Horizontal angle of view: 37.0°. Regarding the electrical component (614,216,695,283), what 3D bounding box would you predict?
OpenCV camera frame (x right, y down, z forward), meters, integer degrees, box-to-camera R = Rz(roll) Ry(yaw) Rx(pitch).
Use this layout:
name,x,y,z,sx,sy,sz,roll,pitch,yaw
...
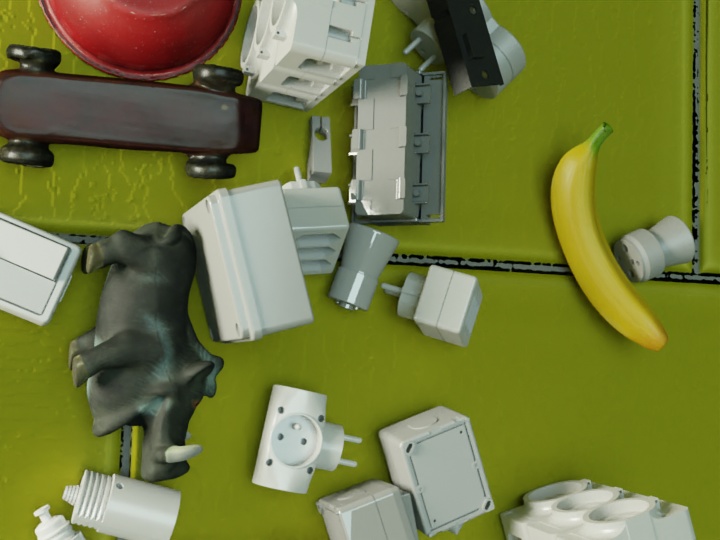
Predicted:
name,x,y,z,sx,sy,sz,roll,pitch,yaw
electrical component,0.257,-0.018,0.939,0.055,0.045,0.045,-22,92,-17

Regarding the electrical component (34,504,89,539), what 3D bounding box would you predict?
name,x,y,z,sx,sy,sz,roll,pitch,yaw
electrical component,-0.213,0.207,0.779,0.040,0.040,0.078,-29,94,-17

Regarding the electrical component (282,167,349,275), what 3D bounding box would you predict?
name,x,y,z,sx,sy,sz,roll,pitch,yaw
electrical component,-0.045,-0.045,0.843,0.047,0.065,0.076,-4,58,-18

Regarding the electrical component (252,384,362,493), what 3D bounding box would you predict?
name,x,y,z,sx,sy,sz,roll,pitch,yaw
electrical component,-0.037,0.135,0.837,0.079,0.044,0.077,14,81,-15

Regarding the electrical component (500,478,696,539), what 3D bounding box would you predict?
name,x,y,z,sx,sy,sz,roll,pitch,yaw
electrical component,0.184,0.210,0.843,0.089,0.150,0.061,-15,91,-18

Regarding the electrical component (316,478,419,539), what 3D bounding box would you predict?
name,x,y,z,sx,sy,sz,roll,pitch,yaw
electrical component,0.015,0.216,0.837,0.061,0.062,0.096,-18,91,-18

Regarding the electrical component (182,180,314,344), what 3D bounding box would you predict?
name,x,y,z,sx,sy,sz,roll,pitch,yaw
electrical component,-0.085,-0.004,0.800,0.056,0.109,0.108,-14,90,-20

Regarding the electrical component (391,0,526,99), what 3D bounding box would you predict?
name,x,y,z,sx,sy,sz,roll,pitch,yaw
electrical component,0.067,-0.195,0.891,0.073,0.052,0.138,-45,99,-15

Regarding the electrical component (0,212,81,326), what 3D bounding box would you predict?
name,x,y,z,sx,sy,sz,roll,pitch,yaw
electrical component,-0.256,-0.006,0.772,0.096,0.061,0.061,25,79,-14

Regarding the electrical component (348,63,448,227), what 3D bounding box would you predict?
name,x,y,z,sx,sy,sz,roll,pitch,yaw
electrical component,0.027,-0.099,0.859,0.079,0.063,0.121,0,85,23

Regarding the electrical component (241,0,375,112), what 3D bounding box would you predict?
name,x,y,z,sx,sy,sz,roll,pitch,yaw
electrical component,-0.042,-0.183,0.805,0.062,0.150,0.089,11,82,-17

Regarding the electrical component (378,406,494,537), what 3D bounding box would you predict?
name,x,y,z,sx,sy,sz,roll,pitch,yaw
electrical component,0.061,0.164,0.859,0.062,0.061,0.096,-19,100,-18

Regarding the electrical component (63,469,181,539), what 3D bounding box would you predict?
name,x,y,z,sx,sy,sz,roll,pitch,yaw
electrical component,-0.178,0.173,0.791,0.081,0.043,0.043,18,81,-15

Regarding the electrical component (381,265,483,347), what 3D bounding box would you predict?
name,x,y,z,sx,sy,sz,roll,pitch,yaw
electrical component,0.054,0.025,0.867,0.077,0.065,0.047,16,80,14

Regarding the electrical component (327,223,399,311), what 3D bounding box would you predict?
name,x,y,z,sx,sy,sz,roll,pitch,yaw
electrical component,0.000,0.000,0.861,0.044,0.044,0.065,22,85,-14
